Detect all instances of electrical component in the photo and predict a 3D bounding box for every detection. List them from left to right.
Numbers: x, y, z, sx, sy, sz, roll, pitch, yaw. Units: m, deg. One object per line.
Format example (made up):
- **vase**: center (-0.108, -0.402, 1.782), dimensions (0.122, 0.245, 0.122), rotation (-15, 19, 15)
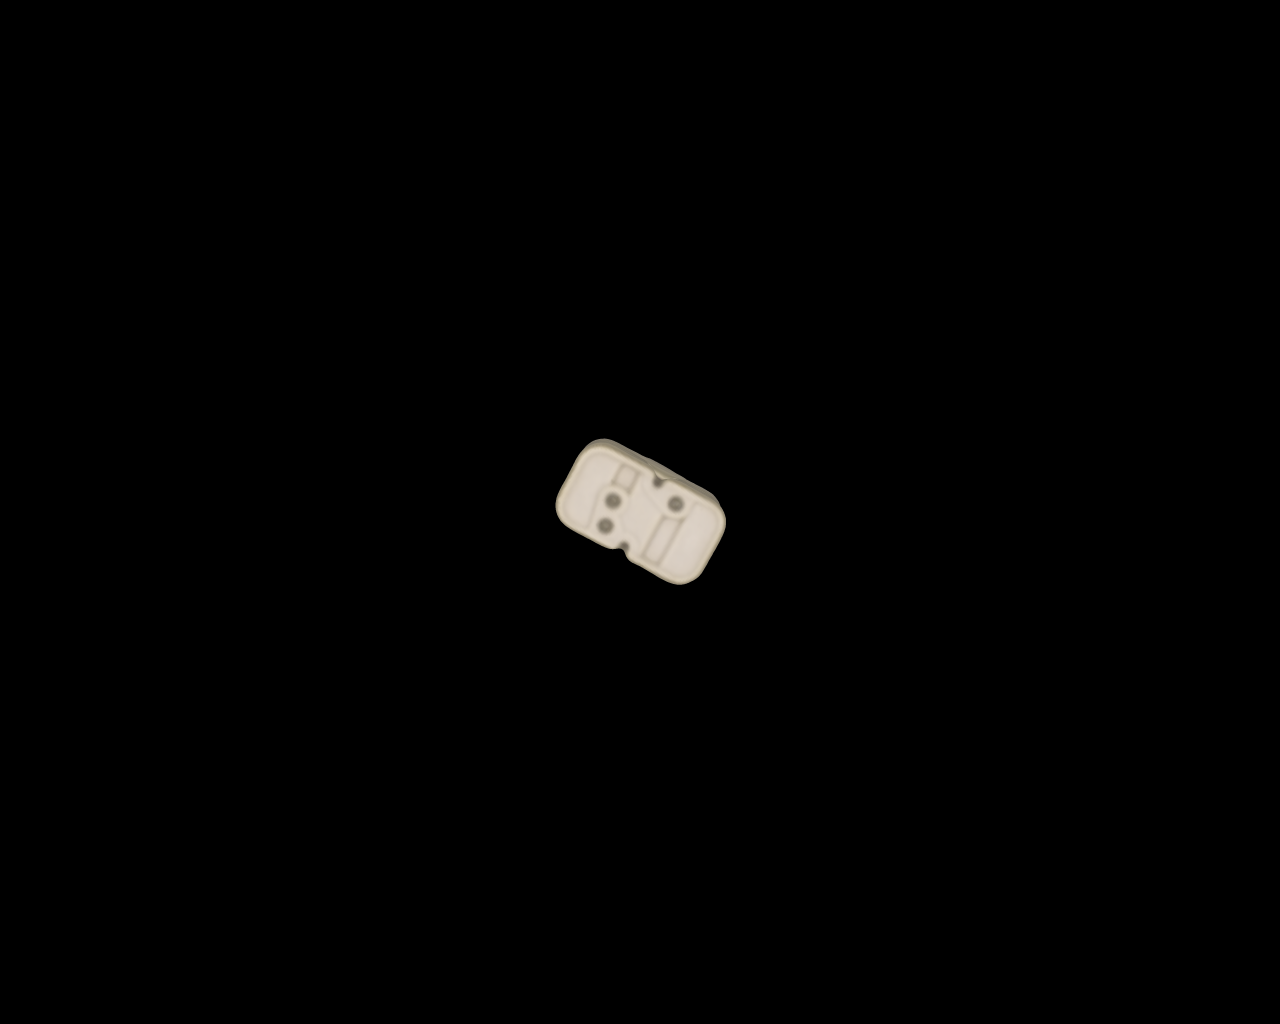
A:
- **electrical component**: center (0.001, -0.003, 0.650), dimensions (0.095, 0.053, 0.059), rotation (28, 7, -4)
